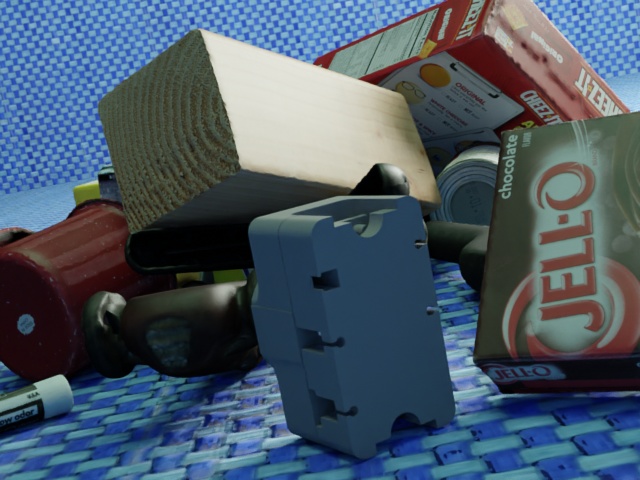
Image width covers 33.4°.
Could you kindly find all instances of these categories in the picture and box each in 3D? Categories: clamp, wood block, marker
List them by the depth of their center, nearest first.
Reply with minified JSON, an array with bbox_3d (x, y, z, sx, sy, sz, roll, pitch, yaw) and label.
[{"bbox_3d":[-0.175,0.090,0.500,0.120,0.020,0.020,-16,10,-31],"label":"marker"},{"bbox_3d":[0.129,0.002,0.628,0.120,0.039,0.171,-17,13,-2],"label":"clamp"},{"bbox_3d":[-0.004,0.001,0.630,0.165,0.036,0.209,-12,-11,17],"label":"clamp"},{"bbox_3d":[-0.024,-0.052,0.667,0.091,0.090,0.205,-29,-20,32],"label":"wood block"}]

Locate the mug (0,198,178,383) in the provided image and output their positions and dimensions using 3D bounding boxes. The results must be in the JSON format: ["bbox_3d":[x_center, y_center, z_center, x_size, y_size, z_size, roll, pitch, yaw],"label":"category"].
[{"bbox_3d":[-0.153,0.026,0.619,0.117,0.093,0.081,30,31,19],"label":"mug"}]

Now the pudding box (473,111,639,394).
[{"bbox_3d":[0.113,0.004,0.422,0.090,0.039,0.113,-6,55,29],"label":"pudding box"}]

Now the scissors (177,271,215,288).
[{"bbox_3d":[-0.069,-0.005,0.705,0.201,0.016,0.096,-46,37,-18],"label":"scissors"}]

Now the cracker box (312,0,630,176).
[{"bbox_3d":[0.108,-0.104,0.849,0.214,0.164,0.072,-14,46,49],"label":"cracker box"}]

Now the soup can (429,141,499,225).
[{"bbox_3d":[0.116,-0.032,0.765,0.068,0.068,0.102,-9,9,15],"label":"soup can"}]

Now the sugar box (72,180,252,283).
[{"bbox_3d":[-0.095,-0.010,0.808,0.176,0.093,0.048,-8,10,24],"label":"sugar box"}]
